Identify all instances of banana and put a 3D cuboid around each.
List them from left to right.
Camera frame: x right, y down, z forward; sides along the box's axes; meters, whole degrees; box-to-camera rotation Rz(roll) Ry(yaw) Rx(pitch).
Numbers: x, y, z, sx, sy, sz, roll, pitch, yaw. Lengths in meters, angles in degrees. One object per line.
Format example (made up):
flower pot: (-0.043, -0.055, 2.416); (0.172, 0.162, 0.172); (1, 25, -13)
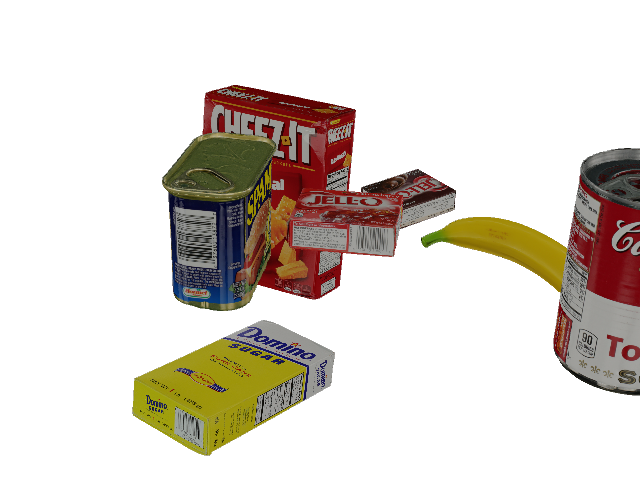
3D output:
banana: (0.197, 0.020, 1.014); (0.198, 0.069, 0.037); (24, -26, 27)

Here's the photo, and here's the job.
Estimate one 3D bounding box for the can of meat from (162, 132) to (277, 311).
can of meat: (-0.064, -0.013, 0.698); (0.057, 0.084, 0.102); (6, 26, 8)

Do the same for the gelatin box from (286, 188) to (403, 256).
gelatin box: (0.021, -0.017, 0.886); (0.089, 0.030, 0.073); (5, 23, 8)

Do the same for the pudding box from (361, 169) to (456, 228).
pudding box: (0.130, -0.062, 1.580); (0.113, 0.039, 0.090); (-21, 35, -28)

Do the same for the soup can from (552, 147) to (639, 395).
soup can: (0.153, 0.015, 0.518); (0.068, 0.102, 0.068); (2, 27, -1)

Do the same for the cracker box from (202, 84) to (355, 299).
cracker box: (-0.055, -0.055, 1.212); (0.164, 0.214, 0.072); (15, 23, 26)

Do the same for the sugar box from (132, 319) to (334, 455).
sugar box: (-0.076, 0.129, 0.979); (0.093, 0.048, 0.175); (22, 30, 32)
